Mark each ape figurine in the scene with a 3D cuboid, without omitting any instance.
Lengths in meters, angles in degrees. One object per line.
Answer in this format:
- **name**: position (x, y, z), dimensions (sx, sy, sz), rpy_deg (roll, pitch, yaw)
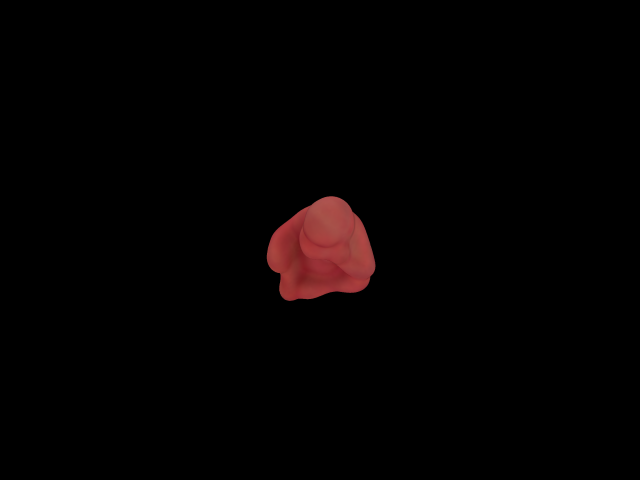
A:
- **ape figurine**: position (0.004, 0.001, 0.400), dimensions (0.077, 0.092, 0.076), rpy_deg (29, 66, 14)
